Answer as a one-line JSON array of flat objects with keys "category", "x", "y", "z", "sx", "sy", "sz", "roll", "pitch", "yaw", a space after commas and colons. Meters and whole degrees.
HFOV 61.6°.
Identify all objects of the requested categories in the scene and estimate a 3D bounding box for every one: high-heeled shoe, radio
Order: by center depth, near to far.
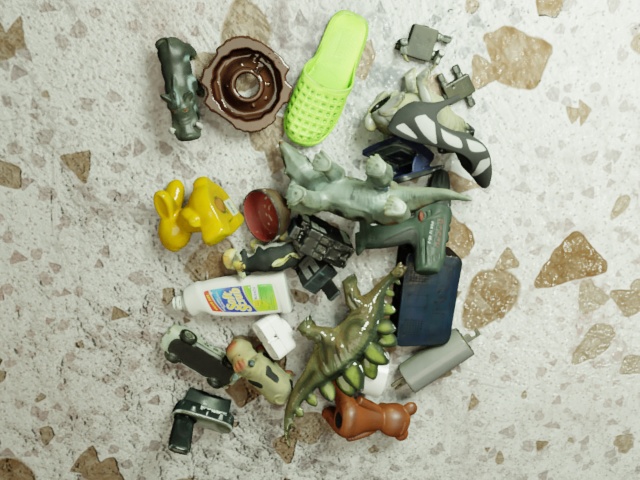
[{"category": "high-heeled shoe", "x": 0.233, "y": -0.164, "z": 1.024, "sx": 0.145, "sy": 0.086, "sz": 0.248, "roll": -29, "pitch": 122, "yaw": 7}, {"category": "radio", "x": 0.236, "y": 0.125, "z": 1.213, "sx": 0.131, "sy": 0.073, "sz": 0.229, "roll": 2, "pitch": 110, "yaw": -6}]

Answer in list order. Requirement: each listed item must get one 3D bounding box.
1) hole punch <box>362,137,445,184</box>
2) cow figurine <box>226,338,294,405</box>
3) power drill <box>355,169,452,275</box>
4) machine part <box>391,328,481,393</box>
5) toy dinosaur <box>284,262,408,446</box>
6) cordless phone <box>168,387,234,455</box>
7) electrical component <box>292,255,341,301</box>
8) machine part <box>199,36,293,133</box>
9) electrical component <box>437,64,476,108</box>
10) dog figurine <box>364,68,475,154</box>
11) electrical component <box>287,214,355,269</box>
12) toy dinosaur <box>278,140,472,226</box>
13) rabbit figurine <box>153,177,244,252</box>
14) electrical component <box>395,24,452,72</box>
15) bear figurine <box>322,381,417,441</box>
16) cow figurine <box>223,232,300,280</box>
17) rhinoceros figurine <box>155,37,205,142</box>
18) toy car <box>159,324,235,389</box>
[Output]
[{"category": "hole punch", "x": 0.159, "y": -0.156, "z": 1.077, "sx": 0.116, "sy": 0.142, "sz": 0.092, "roll": -15, "pitch": 89, "yaw": -41}, {"category": "cow figurine", "x": -0.138, "y": 0.297, "z": 1.211, "sx": 0.085, "sy": 0.127, "sz": 0.194, "roll": -40, "pitch": 109, "yaw": 5}, {"category": "power drill", "x": 0.172, "y": -0.041, "z": 1.130, "sx": 0.207, "sy": 0.086, "sz": 0.232, "roll": 2, "pitch": 75, "yaw": -1}, {"category": "machine part", "x": 0.273, "y": 0.283, "z": 1.266, "sx": 0.243, "sy": 0.079, "sz": 0.079, "roll": -36, "pitch": 108, "yaw": 6}, {"category": "toy dinosaur", "x": 0.042, "y": 0.238, "z": 1.173, "sx": 0.199, "sy": 0.105, "sz": 0.471, "roll": 44, "pitch": 100, "yaw": 15}, {"category": "cordless phone", "x": -0.268, "y": 0.427, "z": 1.213, "sx": 0.146, "sy": 0.184, "sz": 0.088, "roll": 22, "pitch": 100, "yaw": -12}, {"category": "electrical component", "x": -0.005, "y": 0.078, "z": 1.151, "sx": 0.075, "sy": 0.119, "sz": 0.047, "roll": -42, "pitch": 135, "yaw": 11}, {"category": "machine part", "x": -0.142, "y": -0.302, "z": 1.046, "sx": 0.179, "sy": 0.056, "sz": 0.179, "roll": -1, "pitch": 107, "yaw": -4}, {"category": "electrical component", "x": 0.280, "y": -0.306, "z": 1.097, "sx": 0.063, "sy": 0.021, "sz": 0.094, "roll": -31, "pitch": 109, "yaw": 6}, {"category": "dog figurine", "x": 0.199, "y": -0.221, "z": 1.070, "sx": 0.172, "sy": 0.121, "sz": 0.190, "roll": -35, "pitch": 112, "yaw": 12}, {"category": "electrical component", "x": -0.002, "y": -0.003, "z": 1.126, "sx": 0.134, "sy": 0.115, "sz": 0.058, "roll": 25, "pitch": 104, "yaw": -13}, {"category": "toy dinosaur", "x": 0.079, "y": -0.083, "z": 1.009, "sx": 0.405, "sy": 0.192, "sz": 0.131, "roll": 17, "pitch": 90, "yaw": 19}, {"category": "rabbit figurine", "x": -0.270, "y": -0.042, "z": 1.096, "sx": 0.173, "sy": 0.122, "sz": 0.162, "roll": -31, "pitch": 106, "yaw": 25}, {"category": "electrical component", "x": 0.202, "y": -0.379, "z": 1.054, "sx": 0.102, "sy": 0.045, "sz": 0.078, "roll": 19, "pitch": 107, "yaw": -10}, {"category": "bear figurine", "x": 0.123, "y": 0.413, "z": 1.293, "sx": 0.196, "sy": 0.132, "sz": 0.120, "roll": 3, "pitch": 111, "yaw": -25}, {"category": "cow figurine", "x": -0.125, "y": 0.041, "z": 1.141, "sx": 0.167, "sy": 0.098, "sz": 0.068, "roll": -15, "pitch": 115, "yaw": 0}, {"category": "rhinoceros figurine", "x": -0.260, "y": -0.283, "z": 1.014, "sx": 0.073, "sy": 0.112, "sz": 0.190, "roll": -8, "pitch": 101, "yaw": -5}, {"category": "toy car", "x": -0.271, "y": 0.269, "z": 1.228, "sx": 0.201, "sy": 0.056, "sz": 0.073, "roll": 36, "pitch": 96, "yaw": -17}]
